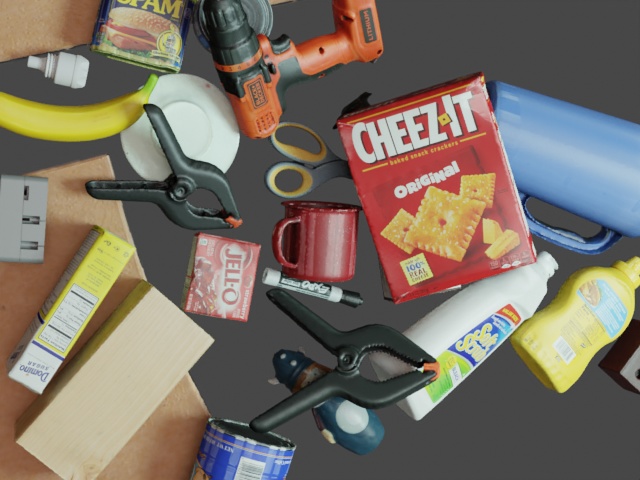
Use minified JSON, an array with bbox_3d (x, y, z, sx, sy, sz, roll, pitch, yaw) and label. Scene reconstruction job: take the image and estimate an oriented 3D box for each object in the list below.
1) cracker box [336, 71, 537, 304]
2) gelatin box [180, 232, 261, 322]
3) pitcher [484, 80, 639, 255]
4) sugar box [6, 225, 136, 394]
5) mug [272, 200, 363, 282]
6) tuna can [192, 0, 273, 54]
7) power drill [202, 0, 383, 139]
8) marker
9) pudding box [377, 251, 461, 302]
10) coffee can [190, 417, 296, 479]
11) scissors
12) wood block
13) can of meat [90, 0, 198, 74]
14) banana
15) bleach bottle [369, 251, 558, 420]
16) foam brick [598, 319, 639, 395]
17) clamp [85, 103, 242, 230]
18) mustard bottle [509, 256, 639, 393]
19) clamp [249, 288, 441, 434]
[{"bbox_3d":[0.128,-0.055,1.160,0.164,0.072,0.214,-16,99,12],"label":"cracker box"},{"bbox_3d":[-0.110,0.041,1.186,0.073,0.030,0.089,11,90,-18],"label":"gelatin box"},{"bbox_3d":[0.283,-0.090,1.253,0.242,0.145,0.149,18,68,-13],"label":"pitcher"},{"bbox_3d":[-0.260,0.069,1.110,0.048,0.093,0.176,32,85,-16],"label":"sugar box"},{"bbox_3d":[-0.008,0.001,1.178,0.117,0.093,0.081,-4,101,-48],"label":"mug"},{"bbox_3d":[-0.095,-0.243,1.173,0.086,0.034,0.086,-1,93,-17],"label":"tuna can"},{"bbox_3d":[-0.029,-0.219,1.148,0.187,0.057,0.184,-30,136,-14],"label":"power drill"},{"bbox_3d":[-0.007,0.056,1.223,0.121,0.020,0.020,16,88,-17],"label":"marker"},{"bbox_3d":[0.114,0.010,1.247,0.090,0.039,0.113,-9,94,-14],"label":"pudding box"},{"bbox_3d":[-0.095,0.277,1.165,0.102,0.103,0.140,18,88,-17],"label":"coffee can"},{"bbox_3d":[0.022,-0.066,1.227,0.201,0.016,0.096,29,86,-16],"label":"scissors"},{"bbox_3d":[-0.218,0.150,1.129,0.090,0.090,0.206,43,82,-14],"label":"wood block"},{"bbox_3d":[-0.189,-0.229,1.135,0.102,0.057,0.084,13,92,-17],"label":"can of meat"},{"bbox_3d":[-0.267,-0.136,1.121,0.197,0.037,0.070,-7,113,-14],"label":"banana"},{"bbox_3d":[0.178,0.095,1.248,0.250,0.068,0.102,-39,135,-13],"label":"bleach bottle"},{"bbox_3d":[0.399,0.147,1.333,0.053,0.051,0.078,41,81,-15],"label":"foam brick"},{"bbox_3d":[-0.163,-0.055,1.151,0.120,0.039,0.171,-40,118,14],"label":"clamp"},{"bbox_3d":[0.326,0.089,1.304,0.191,0.058,0.096,-42,104,-10],"label":"mustard bottle"},{"bbox_3d":[0.026,0.127,1.171,0.210,0.036,0.164,-4,68,7],"label":"clamp"}]
